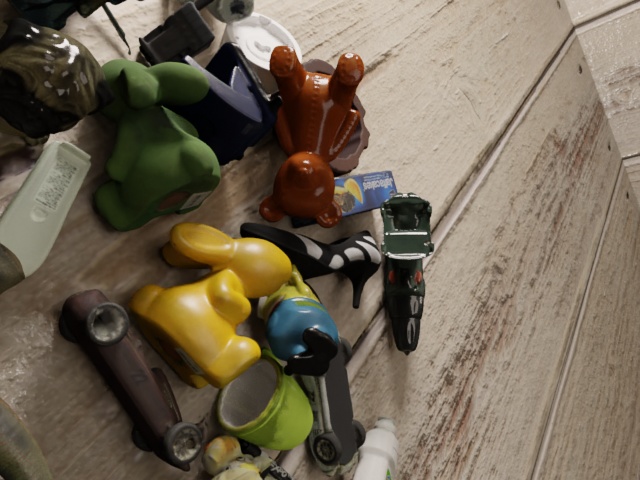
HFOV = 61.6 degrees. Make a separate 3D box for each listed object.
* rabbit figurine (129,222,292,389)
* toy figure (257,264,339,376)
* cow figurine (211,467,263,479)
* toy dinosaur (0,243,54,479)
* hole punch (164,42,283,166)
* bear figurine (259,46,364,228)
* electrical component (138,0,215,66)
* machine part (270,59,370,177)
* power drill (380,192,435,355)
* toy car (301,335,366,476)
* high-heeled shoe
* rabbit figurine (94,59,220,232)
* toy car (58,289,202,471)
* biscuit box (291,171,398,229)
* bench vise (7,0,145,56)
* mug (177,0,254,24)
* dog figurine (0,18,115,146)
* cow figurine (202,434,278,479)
[{"bbox_3d":[-0.112,0.056,0.592,0.162,0.122,0.173,48,62,0],"label":"rabbit figurine"},{"bbox_3d":[-0.026,0.101,0.639,0.082,0.180,0.089,-35,115,-5],"label":"toy figure"},{"bbox_3d":[-0.135,0.277,0.490,0.195,0.085,0.127,-25,95,-13],"label":"cow figurine"},{"bbox_3d":[-0.323,0.064,0.378,0.471,0.105,0.198,48,57,-16],"label":"toy dinosaur"},{"bbox_3d":[-0.124,-0.150,0.623,0.092,0.142,0.115,-34,91,-47],"label":"hole punch"},{"bbox_3d":[-0.016,-0.121,0.672,0.132,0.120,0.196,89,11,-76],"label":"bear figurine"},{"bbox_3d":[-0.150,-0.240,0.620,0.119,0.075,0.047,-38,110,-10],"label":"electrical component"},{"bbox_3d":[0.001,-0.180,0.814,0.179,0.056,0.179,16,67,-43],"label":"machine part"},{"bbox_3d":[0.135,0.040,0.824,0.207,0.086,0.232,64,25,-60],"label":"power drill"},{"bbox_3d":[0.013,0.212,0.725,0.073,0.056,0.201,-3,83,-54],"label":"toy car"},{"bbox_3d":[-0.002,-0.002,0.755,0.248,0.086,0.145,37,46,-34],"label":"high-heeled shoe"},{"bbox_3d":[-0.184,-0.116,0.551,0.121,0.159,0.170,-25,83,-38],"label":"rabbit figurine"},{"bbox_3d":[-0.177,0.135,0.516,0.053,0.089,0.202,-40,108,-40],"label":"toy car"},{"bbox_3d":[0.041,-0.065,0.821,0.202,0.063,0.059,-16,93,-47],"label":"biscuit box"},{"bbox_3d":[-0.191,-0.276,0.495,0.128,0.241,0.224,53,7,-15],"label":"bench vise"},{"bbox_3d":[-0.132,-0.324,0.673,0.109,0.080,0.107,-17,62,-17],"label":"mug"},{"bbox_3d":[-0.262,-0.151,0.429,0.172,0.191,0.121,51,48,-23],"label":"dog figurine"},{"bbox_3d":[-0.064,0.291,0.588,0.068,0.098,0.167,-42,111,-31],"label":"cow figurine"}]
